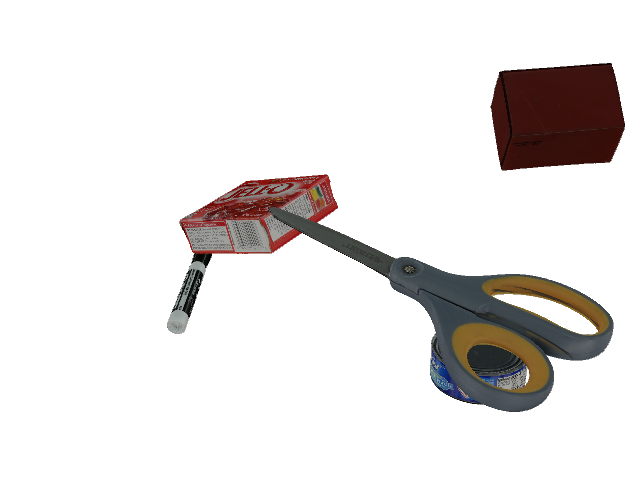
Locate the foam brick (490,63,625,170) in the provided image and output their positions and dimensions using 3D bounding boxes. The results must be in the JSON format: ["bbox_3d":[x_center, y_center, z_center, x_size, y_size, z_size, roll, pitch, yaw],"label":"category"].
[{"bbox_3d":[0.160,-0.084,0.727,0.078,0.051,0.053,-4,-23,0],"label":"foam brick"}]

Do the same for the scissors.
[{"bbox_3d":[0.046,0.033,0.551,0.202,0.016,0.096,14,43,18],"label":"scissors"}]

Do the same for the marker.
[{"bbox_3d":[-0.132,0.047,1.084,0.020,0.020,0.121,0,38,11],"label":"marker"}]

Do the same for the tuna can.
[{"bbox_3d":[0.139,0.107,0.938,0.086,0.034,0.086,1,26,-1],"label":"tuna can"}]

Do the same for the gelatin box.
[{"bbox_3d":[-0.044,-0.019,0.757,0.089,0.030,0.073,0,25,45],"label":"gelatin box"}]
